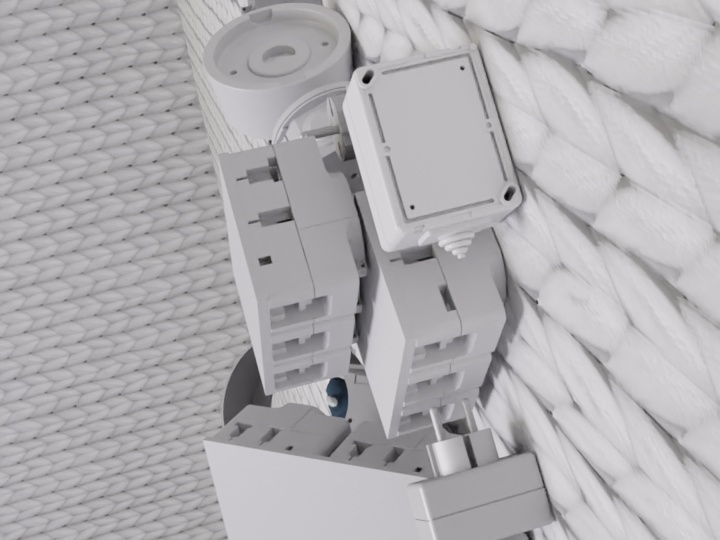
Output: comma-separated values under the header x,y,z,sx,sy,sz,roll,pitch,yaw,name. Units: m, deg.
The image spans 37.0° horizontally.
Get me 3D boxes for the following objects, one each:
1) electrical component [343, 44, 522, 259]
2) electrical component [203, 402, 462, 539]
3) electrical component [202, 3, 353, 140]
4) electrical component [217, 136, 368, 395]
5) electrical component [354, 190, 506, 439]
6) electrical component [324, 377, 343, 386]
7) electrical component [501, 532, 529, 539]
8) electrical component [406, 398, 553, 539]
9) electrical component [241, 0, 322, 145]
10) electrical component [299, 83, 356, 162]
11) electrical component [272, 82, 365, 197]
x,y,z,sx,sy,sz,roll,pitch,yaw,name
0.034,-0.050,0.519,0.061,0.062,0.096,127,129,-78,electrical component
-0.006,0.159,0.744,0.060,0.186,0.105,-41,-53,-51,electrical component
-0.055,-0.140,0.786,0.108,0.108,0.060,-114,8,-45,electrical component
-0.037,0.001,0.620,0.150,0.062,0.089,97,158,-65,electrical component
0.036,0.024,0.612,0.150,0.062,0.089,94,159,-62,electrical component
-0.026,0.105,1.166,0.044,0.044,0.065,128,122,-78,electrical component
0.076,0.164,0.648,0.062,0.048,0.048,-112,10,-77,electrical component
0.059,0.110,0.592,0.047,0.066,0.076,120,135,-77,electrical component
-0.050,-0.136,0.888,0.105,0.060,0.186,132,124,-79,electrical component
0.004,-0.083,0.604,0.083,0.076,0.047,-147,44,-76,electrical component
-0.013,-0.079,0.702,0.080,0.080,0.051,90,158,-56,electrical component
